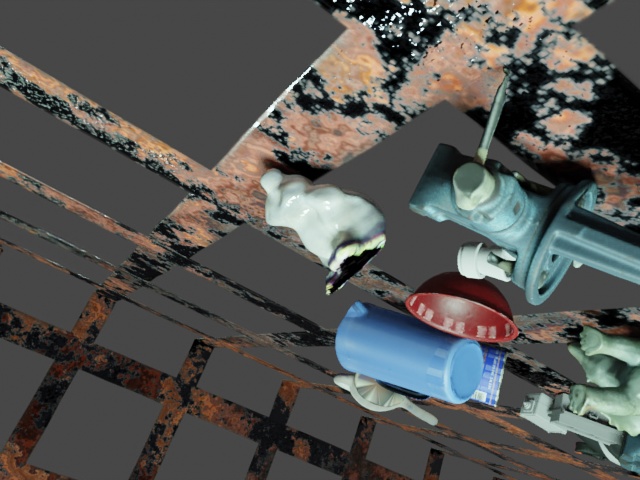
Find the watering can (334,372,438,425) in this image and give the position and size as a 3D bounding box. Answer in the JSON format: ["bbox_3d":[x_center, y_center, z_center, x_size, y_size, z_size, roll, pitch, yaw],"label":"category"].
[{"bbox_3d":[0.208,0.469,1.546,0.348,0.106,0.220,20,-24,7],"label":"watering can"}]

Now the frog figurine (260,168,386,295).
[{"bbox_3d":[0.002,-0.032,0.641,0.123,0.161,0.135,-35,-21,-4],"label":"frog figurine"}]
